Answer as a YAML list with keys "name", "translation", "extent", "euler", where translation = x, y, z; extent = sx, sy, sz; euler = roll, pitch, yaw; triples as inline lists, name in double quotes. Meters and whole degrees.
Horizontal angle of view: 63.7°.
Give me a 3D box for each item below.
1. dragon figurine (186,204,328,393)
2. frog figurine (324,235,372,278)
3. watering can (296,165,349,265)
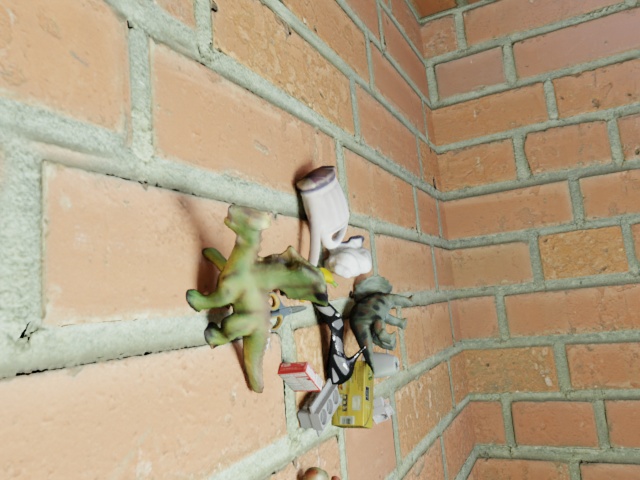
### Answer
- name: "dragon figurine"
  translation: [-0.100, 0.114, 0.968]
  extent: [0.125, 0.241, 0.404]
  euler: [-62, 134, -59]
- name: "frog figurine"
  translation: [0.080, 0.070, 1.454]
  extent: [0.163, 0.137, 0.120]
  euler: [-95, -169, -57]
- name: "watering can"
  translation: [0.004, -0.070, 1.391]
  extent: [0.221, 0.103, 0.354]
  euler: [69, 27, -20]
